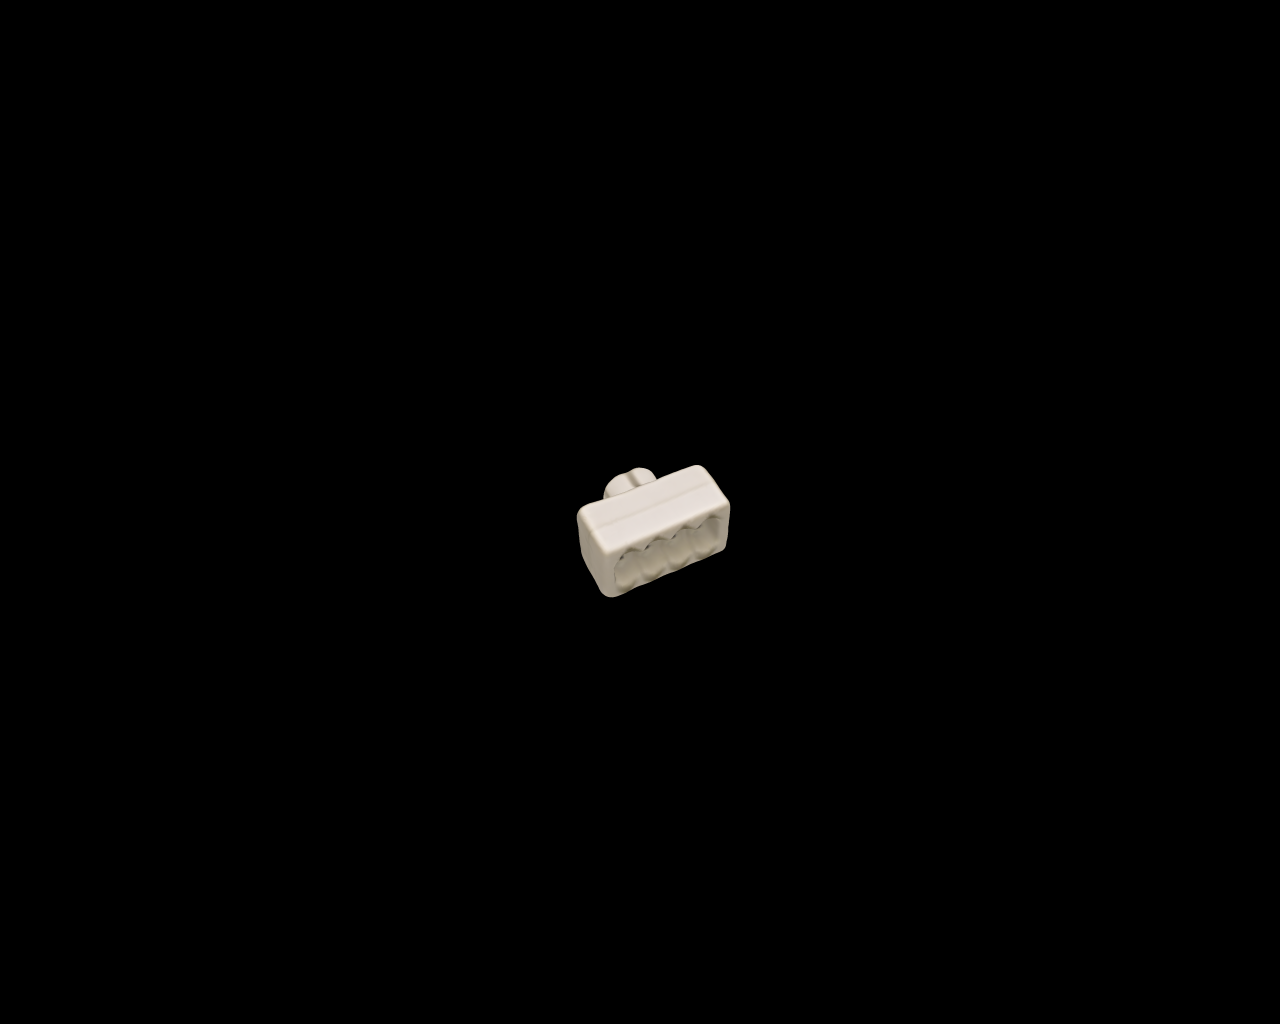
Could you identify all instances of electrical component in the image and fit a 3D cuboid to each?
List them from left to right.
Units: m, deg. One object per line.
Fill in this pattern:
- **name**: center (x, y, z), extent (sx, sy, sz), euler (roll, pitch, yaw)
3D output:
- **electrical component**: center (0.001, -0.003, 0.650), extent (0.083, 0.076, 0.047), euler (-21, -34, -15)
